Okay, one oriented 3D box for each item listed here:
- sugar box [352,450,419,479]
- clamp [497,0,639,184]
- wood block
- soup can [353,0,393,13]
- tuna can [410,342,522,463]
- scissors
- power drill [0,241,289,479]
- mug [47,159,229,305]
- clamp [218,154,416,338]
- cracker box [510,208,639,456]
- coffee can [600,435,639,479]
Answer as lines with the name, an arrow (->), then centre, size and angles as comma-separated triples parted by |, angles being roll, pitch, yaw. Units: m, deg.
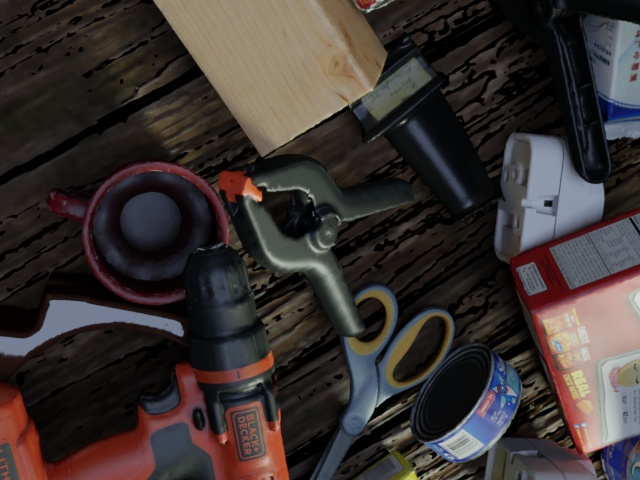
sugar box -> 0.071, 0.259, 0.821 | 0.093, 0.048, 0.176 | -33, 109, -4
clamp -> 0.164, -0.150, 0.721 | 0.036, 0.210, 0.165 | -18, 147, -24
wood block -> -0.052, -0.172, 0.681 | 0.091, 0.090, 0.206 | -29, 106, 21
soup can -> 0.027, -0.205, 0.676 | 0.068, 0.068, 0.102 | -37, 106, -4
tuna can -> 0.107, 0.119, 0.782 | 0.033, 0.086, 0.086 | 37, 91, -17
scissors -> 0.016, 0.116, 0.793 | 0.201, 0.016, 0.096 | -45, 102, -5
power drill -> -0.117, 0.104, 0.658 | 0.187, 0.057, 0.184 | -12, 102, -9
mug -> -0.123, -0.013, 0.711 | 0.117, 0.081, 0.093 | 12, 97, -14
clamp -> -0.005, 0.001, 0.723 | 0.171, 0.039, 0.120 | 15, 85, -43
cracker box -> 0.258, 0.048, 0.760 | 0.214, 0.072, 0.164 | -22, 127, 6
coffee can -> 0.290, 0.179, 0.802 | 0.102, 0.140, 0.103 | -2, 100, -12
